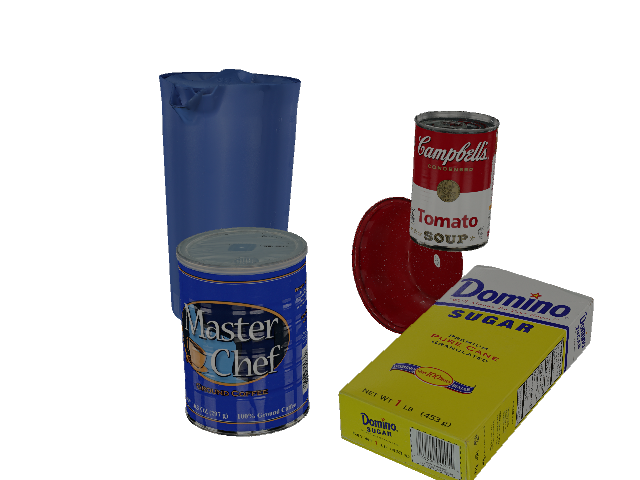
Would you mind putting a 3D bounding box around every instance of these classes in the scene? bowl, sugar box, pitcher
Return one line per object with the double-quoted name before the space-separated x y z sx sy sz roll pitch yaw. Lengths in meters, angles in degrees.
"bowl" 0.113 0.026 1.221 0.161 0.162 0.055 0 -7 -41
"sugar box" 0.099 0.081 0.697 0.093 0.048 0.175 18 39 32
"pitcher" -0.083 -0.044 1.038 0.149 0.243 0.145 -2 15 -17

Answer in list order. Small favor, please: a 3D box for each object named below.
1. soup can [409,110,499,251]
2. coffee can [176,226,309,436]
"soup can" 0.108 -0.049 0.873 0.068 0.102 0.068 1 19 -1
"coffee can" -0.060 0.070 0.853 0.103 0.140 0.103 -1 17 0
